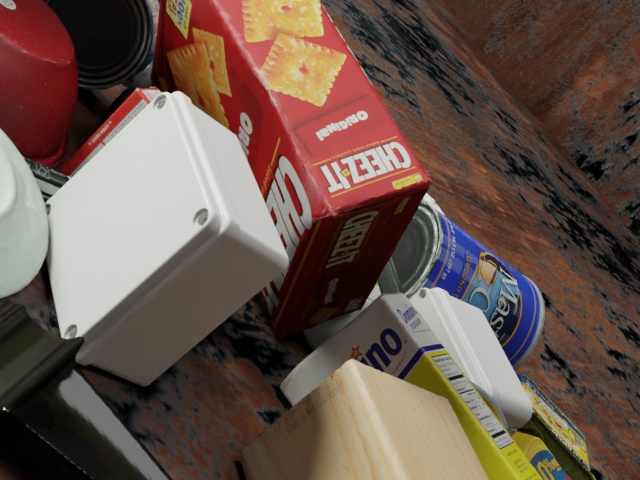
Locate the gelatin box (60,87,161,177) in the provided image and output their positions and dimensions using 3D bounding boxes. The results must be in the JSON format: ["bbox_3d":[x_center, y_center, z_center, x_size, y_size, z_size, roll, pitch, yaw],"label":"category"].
[{"bbox_3d":[-0.098,-0.034,0.631,0.089,0.073,0.030,49,19,6],"label":"gelatin box"}]

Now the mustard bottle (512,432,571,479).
[{"bbox_3d":[0.163,0.199,0.759,0.192,0.058,0.096,53,26,17],"label":"mustard bottle"}]

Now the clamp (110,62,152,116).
[{"bbox_3d":[-0.121,-0.116,0.806,0.120,0.039,0.171,31,25,-48],"label":"clamp"}]

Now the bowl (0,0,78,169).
[{"bbox_3d":[-0.195,-0.117,0.615,0.162,0.055,0.162,41,19,-18],"label":"bowl"}]

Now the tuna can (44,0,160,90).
[{"bbox_3d":[-0.151,-0.147,0.724,0.086,0.086,0.033,45,17,-6],"label":"tuna can"}]

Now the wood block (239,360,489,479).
[{"bbox_3d":[0.046,0.172,0.512,0.090,0.090,0.206,28,27,-44],"label":"wood block"}]

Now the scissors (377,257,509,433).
[{"bbox_3d":[0.073,0.067,0.695,0.016,0.096,0.202,112,-20,-74],"label":"scissors"}]

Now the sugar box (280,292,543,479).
[{"bbox_3d":[0.061,0.127,0.629,0.176,0.093,0.048,52,18,15],"label":"sugar box"}]

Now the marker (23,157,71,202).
[{"bbox_3d":[-0.174,-0.042,0.567,0.120,0.020,0.020,26,28,-47],"label":"marker"}]

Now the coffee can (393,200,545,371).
[{"bbox_3d":[0.101,0.043,0.865,0.140,0.103,0.103,34,23,-35],"label":"coffee can"}]

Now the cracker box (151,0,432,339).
[{"bbox_3d":[-0.032,-0.069,0.660,0.072,0.164,0.214,-19,67,-22],"label":"cracker box"}]

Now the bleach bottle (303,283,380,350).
[{"bbox_3d":[-0.005,0.001,0.787,0.102,0.068,0.251,29,29,-35],"label":"bleach bottle"}]

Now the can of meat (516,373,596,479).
[{"bbox_3d":[0.171,0.163,0.854,0.102,0.057,0.084,47,17,-3],"label":"can of meat"}]
